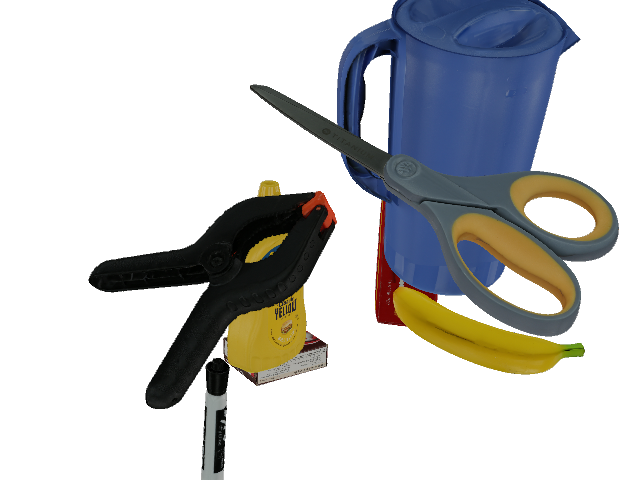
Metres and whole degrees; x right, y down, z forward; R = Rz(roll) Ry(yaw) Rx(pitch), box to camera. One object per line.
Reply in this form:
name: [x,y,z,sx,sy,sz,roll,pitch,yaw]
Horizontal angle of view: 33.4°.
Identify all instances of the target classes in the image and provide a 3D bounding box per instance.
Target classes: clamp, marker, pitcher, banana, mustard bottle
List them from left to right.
marker: [-0.085,0.147,0.858,0.020,0.121,0.020,4,28,-3]
clamp: [-0.063,0.032,0.692,0.171,0.120,0.039,-27,-29,6]
mustard bottle: [-0.053,0.032,1.084,0.058,0.192,0.096,18,27,36]
pitcher: [0.104,-0.076,0.871,0.149,0.243,0.144,22,40,23]
banana: [0.133,0.084,0.965,0.198,0.037,0.069,19,14,35]

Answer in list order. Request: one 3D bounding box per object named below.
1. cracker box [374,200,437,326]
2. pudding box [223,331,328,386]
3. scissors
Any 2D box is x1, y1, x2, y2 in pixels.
cracker box: [0.104,-0.021,1.215,0.072,0.164,0.213,4,22,6]
pudding box: [-0.060,0.149,1.418,0.113,0.039,0.090,-14,23,-31]
scissors: [0.061,-0.035,0.521,0.096,0.202,0.016,-29,-31,-23]
